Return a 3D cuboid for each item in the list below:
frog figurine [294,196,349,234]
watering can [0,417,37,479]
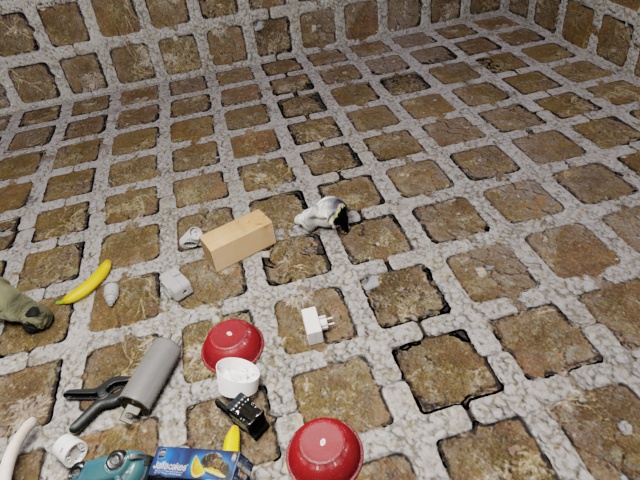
[{"bbox_3d":[0.005,-0.081,1.613,0.160,0.122,0.138,11,9,35],"label":"frog figurine"},{"bbox_3d":[-0.661,0.522,0.994,0.226,0.101,0.354,20,48,29],"label":"watering can"}]
